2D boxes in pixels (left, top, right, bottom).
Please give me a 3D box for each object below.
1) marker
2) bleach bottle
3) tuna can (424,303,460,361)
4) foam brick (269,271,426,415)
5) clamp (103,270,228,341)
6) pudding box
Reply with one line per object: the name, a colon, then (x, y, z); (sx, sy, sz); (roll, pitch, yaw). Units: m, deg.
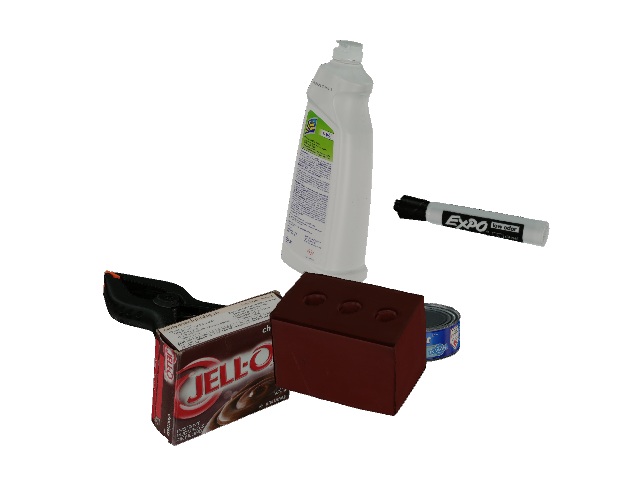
marker: (0.113, -0.016, 0.814); (0.121, 0.020, 0.020); (12, 5, 24)
bleach bottle: (0.018, -0.085, 1.139); (0.067, 0.251, 0.103); (-8, 24, -41)
tuna can: (0.090, 0.087, 1.016); (0.086, 0.034, 0.086); (-3, 13, 0)
foam brick: (0.017, 0.059, 0.614); (0.078, 0.051, 0.052); (11, 31, 21)
clamp: (-0.163, 0.080, 1.122); (0.210, 0.036, 0.164); (19, 21, 28)
pudding box: (-0.073, 0.096, 0.816); (0.113, 0.090, 0.039); (-19, 42, -36)
